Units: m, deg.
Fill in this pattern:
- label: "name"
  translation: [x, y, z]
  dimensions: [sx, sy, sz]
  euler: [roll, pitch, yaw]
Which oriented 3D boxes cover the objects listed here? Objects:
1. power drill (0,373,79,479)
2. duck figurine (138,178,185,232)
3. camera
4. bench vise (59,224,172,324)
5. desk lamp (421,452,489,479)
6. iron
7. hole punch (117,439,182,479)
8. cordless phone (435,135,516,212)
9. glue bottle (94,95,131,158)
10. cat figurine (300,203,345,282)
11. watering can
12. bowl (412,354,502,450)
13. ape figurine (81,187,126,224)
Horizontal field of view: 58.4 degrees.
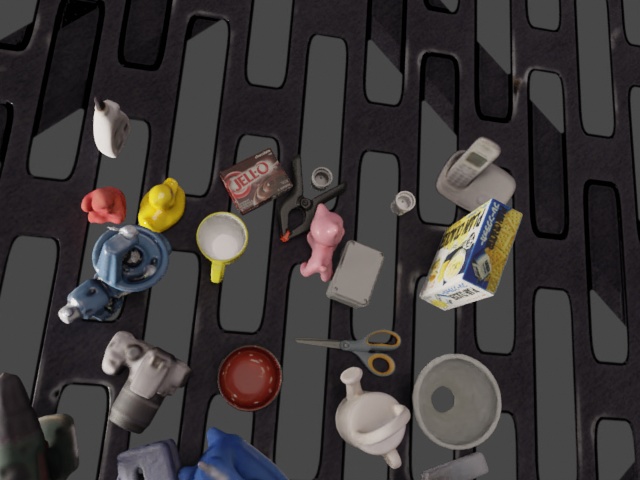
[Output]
- label: "power drill"
  translation: [-0.427, 0.315, 0.854]
  dimensions: [0.076, 0.208, 0.229]
  euler: [-12, 79, -12]
- label: "duck figurine"
  translation: [-0.288, -0.067, 1.035]
  dimensions: [0.077, 0.086, 0.105]
  euler: [32, 73, -1]
- label: "camera"
  translation: [-0.304, 0.239, 0.950]
  dimensions: [0.143, 0.100, 0.137]
  euler: [27, 73, -3]
- label: "bench vise"
  translation: [-0.327, 0.057, 0.928]
  dimensions: [0.121, 0.219, 0.207]
  euler: [27, 73, -2]
- label: "desk lamp"
  translation: [0.232, 0.435, 0.940]
  dimensions: [0.203, 0.213, 0.118]
  euler: [-16, 80, -13]
- label: "iron"
  translation: [-0.100, 0.418, 0.922]
  dimensions: [0.258, 0.141, 0.119]
  euler: [35, 73, 0]
- label: "hole punch"
  translation: [-0.276, 0.388, 0.924]
  dimensions: [0.101, 0.091, 0.108]
  euler: [-13, 79, -13]
- label: "cordless phone"
  translation: [0.320, -0.126, 1.106]
  dimensions: [0.147, 0.185, 0.094]
  euler: [27, 74, -3]
- label: "glue bottle"
  translation: [-0.373, -0.210, 1.009]
  dimensions: [0.037, 0.173, 0.078]
  euler: [22, 74, -4]
- label: "cat figurine"
  translation: [0.010, 0.004, 1.054]
  dimensions: [0.067, 0.117, 0.128]
  euler: [10, 75, -7]
- label: "watering can"
  translation: [0.086, 0.300, 0.957]
  dimensions: [0.173, 0.194, 0.101]
  euler: [40, 73, 1]
- label: "bowl"
  translation: [0.239, 0.294, 1.048]
  dimensions: [0.167, 0.074, 0.167]
  euler: [2, 76, -9]
- label: "ape figurine"
  translation: [-0.380, -0.064, 1.015]
  dimensions: [0.078, 0.092, 0.076]
  euler: [38, 73, 1]
